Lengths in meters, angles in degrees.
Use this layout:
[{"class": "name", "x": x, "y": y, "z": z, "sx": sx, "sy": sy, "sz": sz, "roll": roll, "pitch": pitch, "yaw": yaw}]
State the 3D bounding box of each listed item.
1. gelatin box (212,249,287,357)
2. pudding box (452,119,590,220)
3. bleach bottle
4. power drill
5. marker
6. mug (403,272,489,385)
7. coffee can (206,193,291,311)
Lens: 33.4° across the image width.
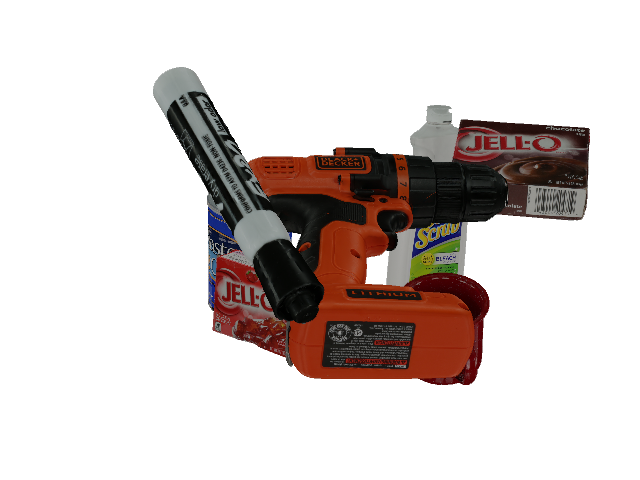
[{"class": "gelatin box", "x": -0.053, "y": 0.055, "z": 0.941, "sx": 0.089, "sy": 0.073, "sz": 0.030, "roll": 17, "pitch": 22, "yaw": 30}, {"class": "pudding box", "x": 0.166, "y": -0.061, "z": 0.892, "sx": 0.113, "sy": 0.039, "sz": 0.090, "roll": 7, "pitch": 41, "yaw": 10}, {"class": "bleach bottle", "x": 0.133, "y": -0.041, "z": 1.323, "sx": 0.102, "sy": 0.251, "sz": 0.068, "roll": -4, "pitch": 17, "yaw": -17}, {"class": "power drill", "x": 0.043, "y": 0.007, "z": 0.673, "sx": 0.184, "sy": 0.057, "sz": 0.187, "roll": -1, "pitch": 34, "yaw": -5}, {"class": "marker", "x": -0.031, "y": -0.018, "z": 0.384, "sx": 0.020, "sy": 0.121, "sz": 0.020, "roll": -21, "pitch": -35, "yaw": -16}, {"class": "mug", "x": 0.129, "y": 0.099, "z": 1.080, "sx": 0.093, "sy": 0.081, "sz": 0.117, "roll": -16, "pitch": 38, "yaw": -15}, {"class": "coffee can", "x": -0.085, "y": 0.012, "z": 1.283, "sx": 0.103, "sy": 0.140, "sz": 0.103, "roll": 2, "pitch": 26, "yaw": -1}]
